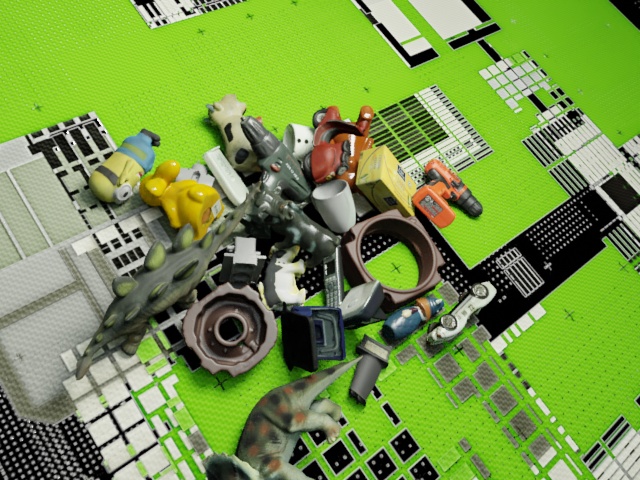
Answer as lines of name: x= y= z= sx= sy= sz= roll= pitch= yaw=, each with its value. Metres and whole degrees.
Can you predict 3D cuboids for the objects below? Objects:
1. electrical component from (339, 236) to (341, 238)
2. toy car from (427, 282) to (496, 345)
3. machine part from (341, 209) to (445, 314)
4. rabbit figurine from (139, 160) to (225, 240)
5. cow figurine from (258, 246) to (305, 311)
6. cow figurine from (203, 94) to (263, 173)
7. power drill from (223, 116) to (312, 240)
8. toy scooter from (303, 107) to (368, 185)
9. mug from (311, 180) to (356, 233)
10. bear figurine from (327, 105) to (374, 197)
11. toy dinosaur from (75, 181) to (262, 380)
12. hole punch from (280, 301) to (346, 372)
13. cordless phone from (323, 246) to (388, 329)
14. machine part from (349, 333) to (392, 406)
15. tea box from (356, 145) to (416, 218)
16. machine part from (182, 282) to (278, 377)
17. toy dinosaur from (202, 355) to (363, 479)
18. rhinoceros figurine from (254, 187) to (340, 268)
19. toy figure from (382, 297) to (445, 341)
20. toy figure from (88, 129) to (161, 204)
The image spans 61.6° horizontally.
electrical component: x=-0.002 y=-0.004 z=1.184 sx=0.094 sy=0.021 sz=0.063 roll=-7 pitch=26 yaw=-13
toy car: x=0.308 y=0.161 z=1.176 sx=0.202 sy=0.073 sz=0.056 roll=-37 pitch=78 yaw=-28
machine part: x=0.156 y=0.044 z=1.186 sx=0.201 sy=0.087 sz=0.201 roll=-22 pitch=73 yaw=-24
rabbit figurine: x=-0.303 y=-0.084 z=1.099 sx=0.173 sy=0.162 sz=0.122 roll=25 pitch=71 yaw=17
cow figurine: x=-0.081 y=0.067 z=1.121 sx=0.098 sy=0.068 sz=0.167 roll=-1 pitch=63 yaw=-9
cow figurine: x=-0.195 y=-0.247 z=1.237 sx=0.127 sy=0.085 sz=0.195 roll=-6 pitch=70 yaw=-20
power drill: x=-0.126 y=-0.120 z=1.148 sx=0.231 sy=0.086 sz=0.207 roll=40 pitch=60 yaw=-40
toy scooter: x=0.038 y=-0.211 z=1.187 sx=0.135 sy=0.075 sz=0.184 roll=2 pitch=75 yaw=27
mug: x=0.028 y=-0.070 z=1.204 sx=0.081 sy=0.110 sz=0.107 roll=-47 pitch=127 yaw=-37
bear figurine: x=0.067 y=-0.204 z=1.265 sx=0.120 sy=0.131 sz=0.196 roll=2 pitch=57 yaw=3
toy dinosaur: x=-0.272 y=0.065 z=0.992 sx=0.105 sy=0.198 sz=0.471 roll=39 pitch=62 yaw=1
hole punch: x=-0.015 y=0.184 z=1.040 sx=0.092 sy=0.116 sz=0.142 roll=-13 pitch=101 yaw=-36
cordless phone: x=0.061 y=0.087 z=1.097 sx=0.088 sy=0.146 sz=0.184 roll=7 pitch=67 yaw=-35
machine part: x=0.097 y=0.263 z=1.088 sx=0.084 sy=0.039 sz=0.139 roll=29 pitch=58 yaw=-9
tea box: x=0.155 y=-0.125 z=1.227 sx=0.169 sy=0.068 sz=0.098 roll=38 pitch=51 yaw=-44
machine part: x=-0.170 y=0.172 z=1.029 sx=0.179 sy=0.056 sz=0.179 roll=2 pitch=76 yaw=-7
toy dinosaur: x=-0.075 y=0.348 z=0.958 sx=0.192 sy=0.131 sz=0.405 roll=28 pitch=54 yaw=-1
rhinoceros figurine: x=-0.050 y=-0.027 z=1.078 sx=0.190 sy=0.112 sz=0.073 roll=37 pitch=58 yaw=2
toy figure: x=0.203 y=0.161 z=1.152 sx=0.154 sy=0.064 sz=0.058 roll=-27 pitch=78 yaw=-28
toy figure: x=-0.408 y=-0.155 z=1.131 sx=0.089 sy=0.082 sz=0.180 roll=19 pitch=66 yaw=14
